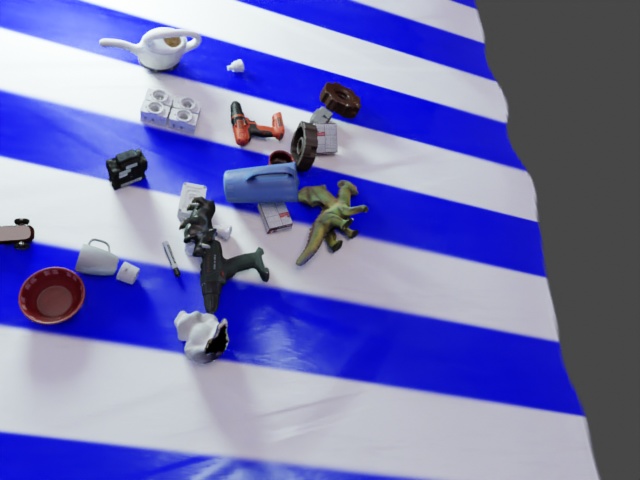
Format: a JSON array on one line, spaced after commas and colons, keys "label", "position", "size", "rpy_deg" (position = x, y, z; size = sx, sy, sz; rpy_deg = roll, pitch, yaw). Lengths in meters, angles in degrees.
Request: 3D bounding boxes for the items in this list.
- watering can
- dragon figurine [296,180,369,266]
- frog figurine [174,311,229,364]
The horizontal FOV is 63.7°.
[{"label": "watering can", "position": [-0.588, -0.666, 1.791], "size": [0.350, 0.222, 0.104], "rpy_deg": [-17, 89, -26]}, {"label": "dragon figurine", "position": [0.005, -0.089, 1.771], "size": [0.416, 0.119, 0.246], "rpy_deg": [-32, 60, -32]}, {"label": "frog figurine", "position": [-0.343, 0.270, 1.453], "size": [0.160, 0.120, 0.140], "rpy_deg": [8, 64, 27]}]
